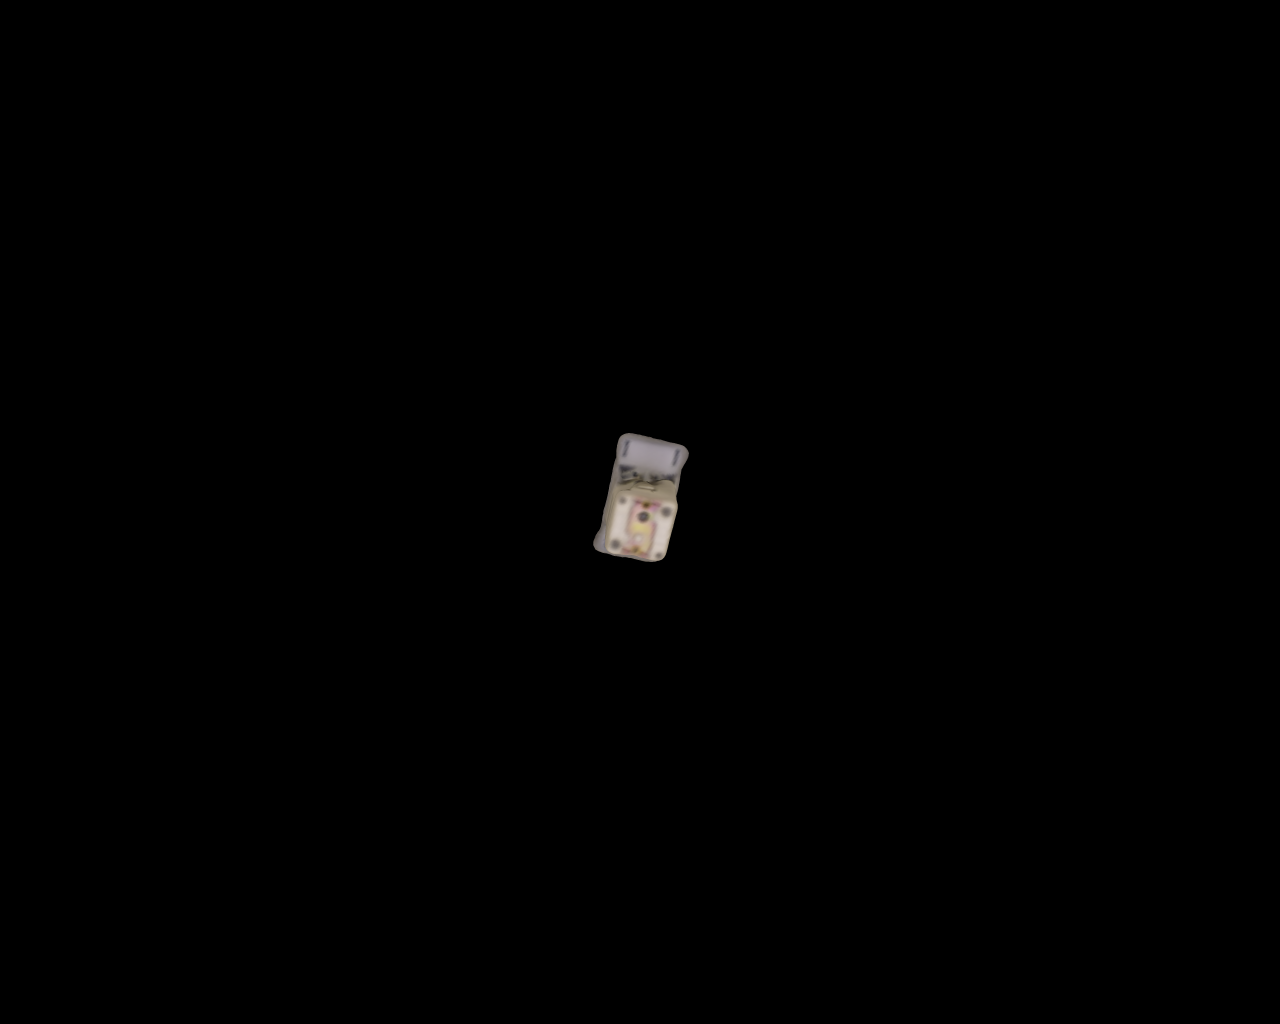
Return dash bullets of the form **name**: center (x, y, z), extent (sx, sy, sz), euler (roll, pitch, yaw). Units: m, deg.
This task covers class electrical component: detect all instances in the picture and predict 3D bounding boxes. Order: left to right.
- **electrical component**: center (0.001, -0.003, 0.650), extent (0.042, 0.080, 0.064), euler (11, 24, -5)
